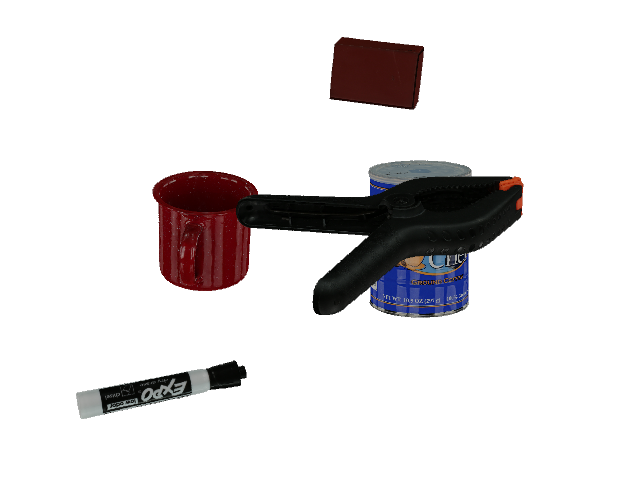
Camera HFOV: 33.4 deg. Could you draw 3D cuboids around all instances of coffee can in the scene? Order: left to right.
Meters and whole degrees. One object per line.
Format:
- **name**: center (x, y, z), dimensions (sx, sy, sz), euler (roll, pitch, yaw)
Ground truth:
- **coffee can**: center (0.100, -0.004, 1.084), dimensions (0.103, 0.140, 0.103), euler (-1, 14, 0)

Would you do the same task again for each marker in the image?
- **marker**: center (-0.112, 0.105, 0.759), dimensions (0.121, 0.020, 0.020), euler (-10, 3, -16)

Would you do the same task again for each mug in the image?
- **mug**: center (-0.105, -0.002, 0.948), dimensions (0.093, 0.081, 0.117), euler (5, 27, 2)

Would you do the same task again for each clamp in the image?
- **clamp**: center (0.050, -0.015, 0.779), dimensions (0.209, 0.036, 0.165), euler (-17, 31, -25)

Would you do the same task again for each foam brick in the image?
- **foam brick**: center (0.051, -0.151, 0.959), dimensions (0.078, 0.051, 0.053), euler (8, 18, 8)
